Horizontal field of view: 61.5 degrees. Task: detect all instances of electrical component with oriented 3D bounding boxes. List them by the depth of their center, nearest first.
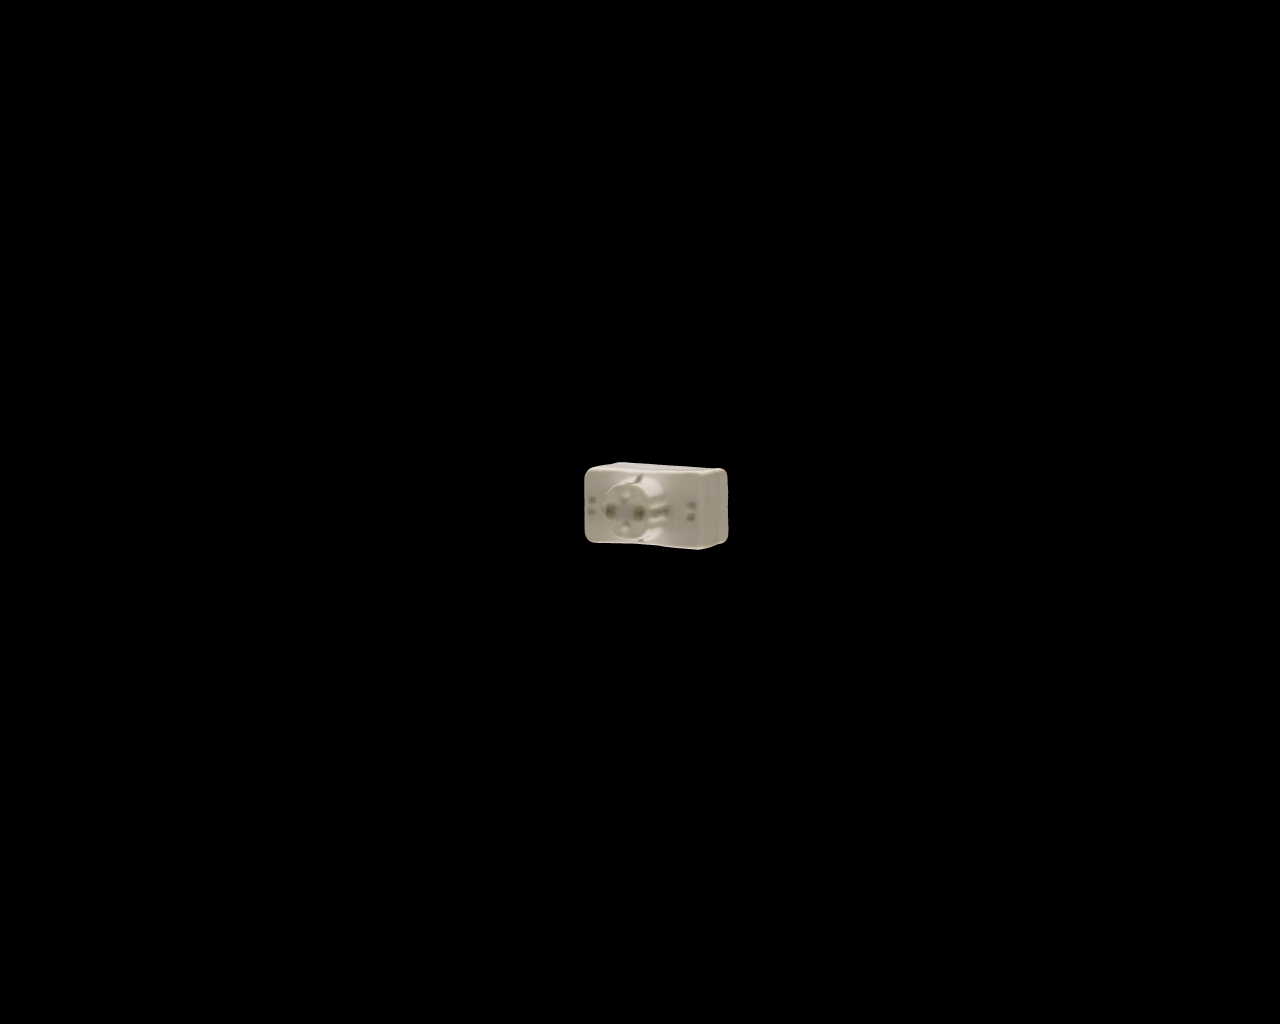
[{"bbox_3d":[0.001,-0.003,0.650,0.083,0.047,0.076,4,8,29],"label":"electrical component"}]
